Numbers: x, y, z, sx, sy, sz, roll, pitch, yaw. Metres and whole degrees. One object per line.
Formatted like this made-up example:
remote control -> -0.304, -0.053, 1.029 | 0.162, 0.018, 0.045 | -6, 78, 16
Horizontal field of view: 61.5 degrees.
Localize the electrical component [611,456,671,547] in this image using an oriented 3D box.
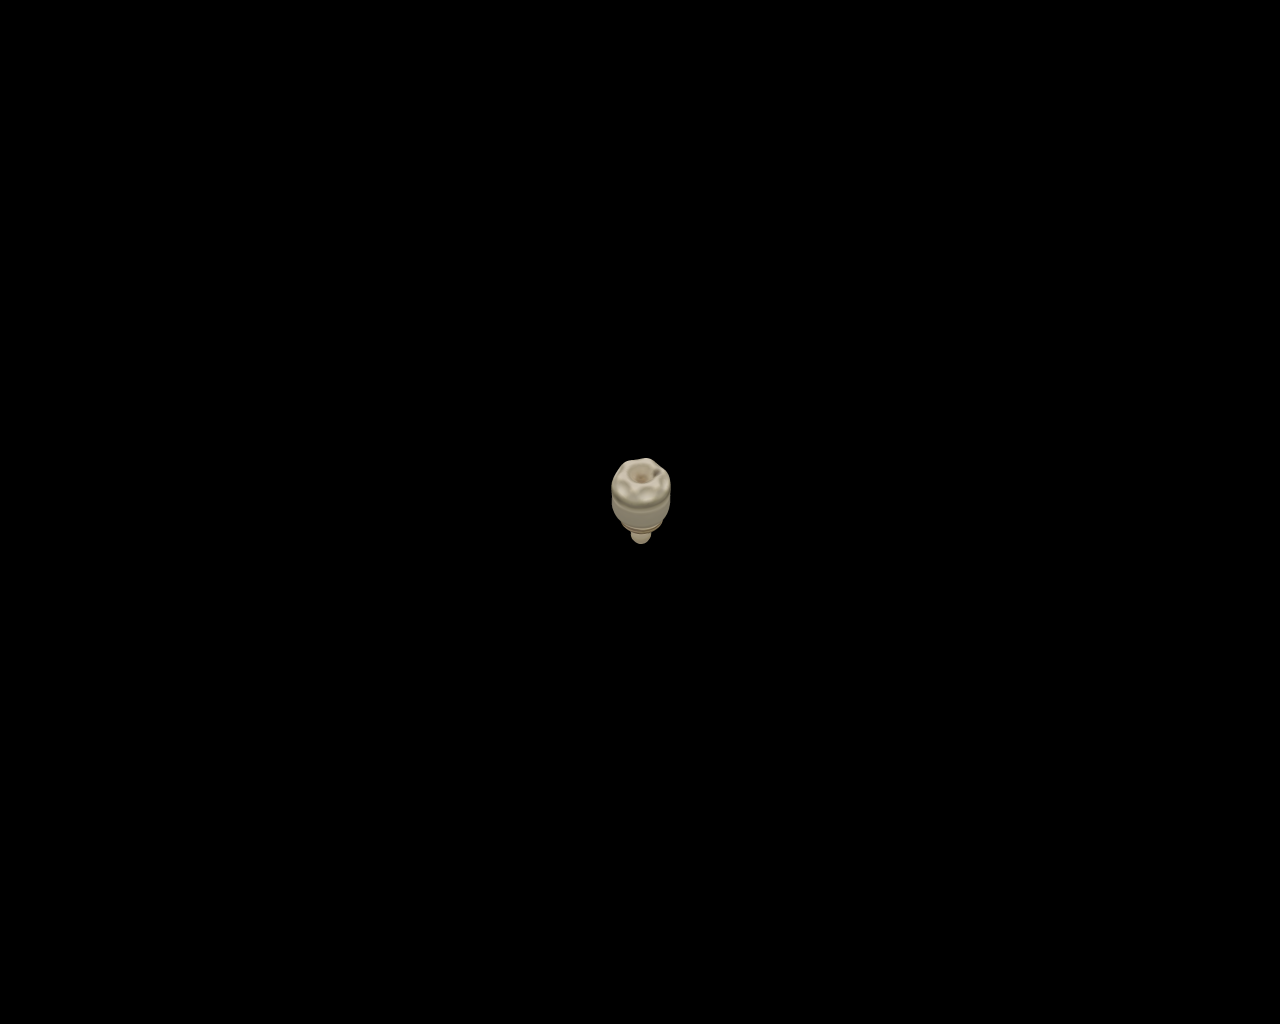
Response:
electrical component -> 0.001, -0.003, 0.650 | 0.035, 0.035, 0.061 | 0, -43, 0
